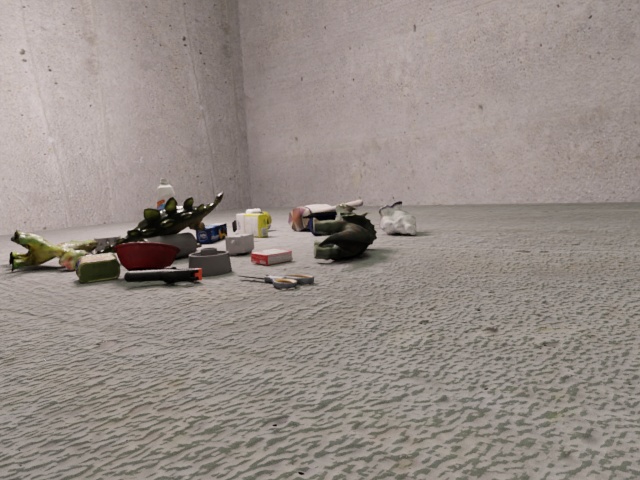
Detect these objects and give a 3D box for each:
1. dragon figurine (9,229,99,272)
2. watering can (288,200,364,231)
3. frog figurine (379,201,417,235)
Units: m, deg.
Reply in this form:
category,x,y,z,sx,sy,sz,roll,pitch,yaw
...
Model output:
category,x,y,z,sx,sy,sz,roll,pitch,yaw
dragon figurine,-0.820,0.025,1.598,0.243,0.121,0.413,2,12,-32
watering can,0.007,-0.111,2.203,0.225,0.105,0.343,-8,-10,-41
frog figurine,0.294,-0.055,1.867,0.137,0.120,0.162,3,36,-43
